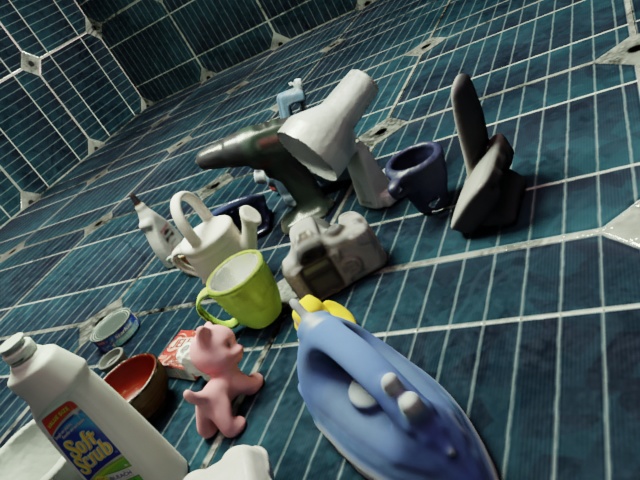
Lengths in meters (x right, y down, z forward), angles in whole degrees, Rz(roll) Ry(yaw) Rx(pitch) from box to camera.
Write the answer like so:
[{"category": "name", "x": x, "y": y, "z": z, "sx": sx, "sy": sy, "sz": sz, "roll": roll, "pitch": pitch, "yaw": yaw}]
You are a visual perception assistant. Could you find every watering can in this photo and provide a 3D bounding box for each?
[{"category": "watering can", "x": -0.174, "y": -0.002, "z": 0.947, "sx": 0.173, "sy": 0.194, "sz": 0.100, "roll": -31, "pitch": 27, "yaw": -1}]

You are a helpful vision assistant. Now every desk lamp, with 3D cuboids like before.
[{"category": "desk lamp", "x": 0.059, "y": -0.156, "z": 0.949, "sx": 0.203, "sy": 0.214, "sz": 0.117, "roll": -39, "pitch": 28, "yaw": -16}]

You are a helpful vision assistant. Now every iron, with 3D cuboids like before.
[{"category": "iron", "x": 0.055, "y": 0.139, "z": 0.527, "sx": 0.119, "sy": 0.142, "sz": 0.257, "roll": -39, "pitch": 28, "yaw": -16}]

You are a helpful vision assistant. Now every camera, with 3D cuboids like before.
[{"category": "camera", "x": 0.008, "y": 0.003, "z": 0.856, "sx": 0.143, "sy": 0.101, "sz": 0.136, "roll": -28, "pitch": 27, "yaw": 5}]

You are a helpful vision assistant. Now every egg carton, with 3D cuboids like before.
[{"category": "egg carton", "x": -0.084, "y": 0.267, "z": 0.533, "sx": 0.107, "sy": 0.069, "sz": 0.150, "roll": -31, "pitch": 27, "yaw": 0}]

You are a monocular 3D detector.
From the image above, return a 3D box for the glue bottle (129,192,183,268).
[{"category": "glue bottle", "x": -0.342, "y": -0.027, "z": 1.188, "sx": 0.037, "sy": 0.173, "sz": 0.078, "roll": -20, "pitch": 29, "yaw": 21}]

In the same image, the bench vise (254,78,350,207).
[{"category": "bench vise", "x": -0.042, "y": -0.178, "z": 1.084, "sx": 0.207, "sy": 0.220, "sz": 0.121, "roll": -33, "pitch": 27, "yaw": -4}]

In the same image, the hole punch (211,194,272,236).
[{"category": "hole punch", "x": -0.159, "y": -0.052, "z": 1.134, "sx": 0.108, "sy": 0.091, "sz": 0.101, "roll": -25, "pitch": 27, "yaw": 13}]

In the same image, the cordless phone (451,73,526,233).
[{"category": "cordless phone", "x": 0.200, "y": -0.116, "z": 0.766, "sx": 0.094, "sy": 0.185, "sz": 0.148, "roll": -13, "pitch": 32, "yaw": 32}]

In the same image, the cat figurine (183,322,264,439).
[{"category": "cat figurine", "x": -0.131, "y": 0.161, "z": 0.709, "sx": 0.067, "sy": 0.118, "sz": 0.128, "roll": -17, "pitch": 30, "yaw": 26}]

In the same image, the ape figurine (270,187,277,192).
[{"category": "ape figurine", "x": -0.088, "y": -0.150, "z": 1.227, "sx": 0.078, "sy": 0.092, "sz": 0.076, "roll": -41, "pitch": 28, "yaw": -18}]

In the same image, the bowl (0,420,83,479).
[{"category": "bowl", "x": -0.356, "y": 0.302, "z": 0.748, "sx": 0.167, "sy": 0.075, "sz": 0.167, "roll": -24, "pitch": 27, "yaw": 14}]

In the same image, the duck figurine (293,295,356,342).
[{"category": "duck figurine", "x": 0.000, "y": 0.105, "z": 0.706, "sx": 0.077, "sy": 0.086, "sz": 0.104, "roll": -18, "pitch": 30, "yaw": 25}]

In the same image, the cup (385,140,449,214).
[{"category": "cup", "x": 0.149, "y": -0.079, "z": 0.857, "sx": 0.091, "sy": 0.095, "sz": 0.118, "roll": 0, "pitch": 40, "yaw": 45}]

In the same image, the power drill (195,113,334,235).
[{"category": "power drill", "x": -0.077, "y": -0.119, "z": 1.031, "sx": 0.229, "sy": 0.209, "sz": 0.075, "roll": -28, "pitch": 27, "yaw": 7}]
